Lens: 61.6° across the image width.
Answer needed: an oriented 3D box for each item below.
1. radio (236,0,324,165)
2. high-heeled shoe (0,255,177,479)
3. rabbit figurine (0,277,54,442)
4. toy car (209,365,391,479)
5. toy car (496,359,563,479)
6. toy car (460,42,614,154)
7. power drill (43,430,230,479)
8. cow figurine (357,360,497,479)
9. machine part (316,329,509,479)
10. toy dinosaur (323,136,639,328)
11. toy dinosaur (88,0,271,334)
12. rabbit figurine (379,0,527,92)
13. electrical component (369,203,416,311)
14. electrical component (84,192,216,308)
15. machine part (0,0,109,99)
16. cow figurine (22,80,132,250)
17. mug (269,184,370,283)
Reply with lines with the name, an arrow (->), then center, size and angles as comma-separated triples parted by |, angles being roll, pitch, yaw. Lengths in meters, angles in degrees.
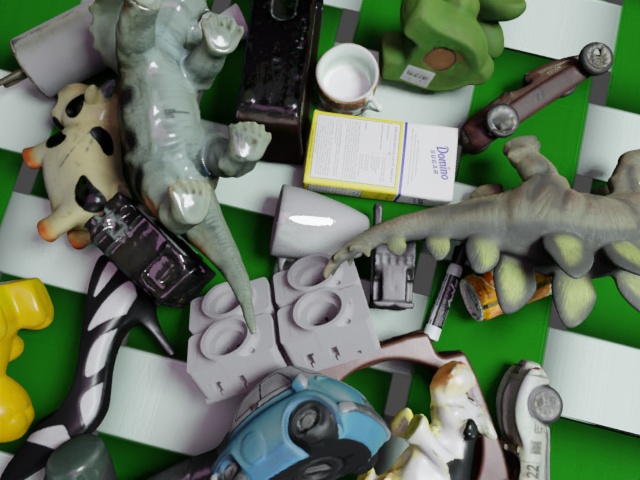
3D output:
radio -> -0.041, -0.214, 0.620 | 0.073, 0.131, 0.229 | 5, 80, 1
high-heeled shoe -> -0.274, 0.135, 0.584 | 0.249, 0.086, 0.145 | -41, 86, -15
rabbit figurine -> -0.371, 0.138, 0.570 | 0.162, 0.122, 0.173 | -13, 100, 0
toy car -> -0.025, 0.173, 0.492 | 0.162, 0.109, 0.103 | -34, 43, 10
toy car -> 0.219, 0.231, 0.578 | 0.056, 0.073, 0.201 | 4, 81, -1
toy car -> 0.253, -0.170, 0.638 | 0.202, 0.089, 0.053 | -34, 87, -5
power drill -> -0.164, 0.289, 0.550 | 0.207, 0.086, 0.231 | -13, 108, -4
cow figurine -> 0.111, 0.200, 0.499 | 0.098, 0.068, 0.167 | 36, 85, -1
machine part -> 0.077, 0.211, 0.575 | 0.201, 0.087, 0.201 | -17, 80, -4
toy dinosaur -> 0.233, -0.014, 0.556 | 0.472, 0.104, 0.199 | -2, 44, -3
toy dinosaur -> -0.145, -0.107, 0.534 | 0.131, 0.192, 0.404 | -4, 84, -28
rabbit figurine -> 0.161, -0.275, 0.645 | 0.159, 0.121, 0.170 | 11, 66, -3
electrical component -> 0.081, 0.020, 0.613 | 0.048, 0.075, 0.119 | 4, 78, 1
electrical component -> -0.175, 0.016, 0.578 | 0.058, 0.134, 0.115 | -44, 83, -5
machine part -> -0.275, -0.244, 0.650 | 0.243, 0.079, 0.079 | -31, 82, -6
cow figurine -> -0.264, -0.099, 0.617 | 0.127, 0.085, 0.195 | -23, 69, 6
mug -> -0.001, -0.002, 0.614 | 0.107, 0.081, 0.109 | 9, 90, -7
